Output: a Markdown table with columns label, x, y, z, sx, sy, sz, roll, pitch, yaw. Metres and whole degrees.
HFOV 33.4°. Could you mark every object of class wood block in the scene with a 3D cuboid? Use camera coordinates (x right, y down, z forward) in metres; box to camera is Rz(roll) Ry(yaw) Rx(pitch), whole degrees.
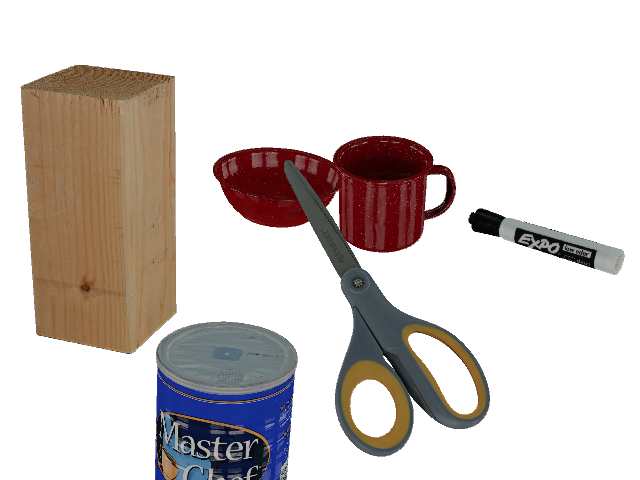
| label | x | y | z | sx | sy | sz | roll | pitch | yaw |
| --- | --- | --- | --- | --- | --- | --- | --- | --- | --- |
| wood block | -0.173 | -0.027 | 0.852 | 0.091 | 0.206 | 0.090 | 9 | 23 | 15 |

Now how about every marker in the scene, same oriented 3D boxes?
| label | x | y | z | sx | sy | sz | roll | pitch | yaw |
| --- | --- | --- | --- | --- | --- | --- | --- | --- | --- |
| marker | 0.164 | -0.001 | 0.790 | 0.121 | 0.020 | 0.020 | 19 | 11 | 33 |

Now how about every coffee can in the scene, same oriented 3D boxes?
| label | x | y | z | sx | sy | sz | roll | pitch | yaw |
| --- | --- | --- | --- | --- | --- | --- | --- | --- | --- |
| coffee can | -0.073 | 0.145 | 0.799 | 0.103 | 0.140 | 0.103 | 4 | 21 | -2 |

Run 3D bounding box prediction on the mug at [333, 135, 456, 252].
| label | x | y | z | sx | sy | sz | roll | pitch | yaw |
| --- | --- | --- | --- | --- | --- | --- | --- | --- | --- |
| mug | 0.070 | -0.043 | 1.011 | 0.117 | 0.081 | 0.093 | -5 | 33 | -7 |

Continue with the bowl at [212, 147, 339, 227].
| label | x | y | z | sx | sy | sz | roll | pitch | yaw |
| --- | --- | --- | --- | --- | --- | --- | --- | --- | --- |
| bowl | -0.052 | -0.059 | 1.301 | 0.162 | 0.055 | 0.162 | 5 | 26 | -3 |

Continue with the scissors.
| label | x | y | z | sx | sy | sz | roll | pitch | yaw |
| --- | --- | --- | --- | --- | --- | --- | --- | --- | --- |
| scissors | 0.013 | 0.044 | 0.635 | 0.096 | 0.202 | 0.016 | -40 | -19 | -16 |
